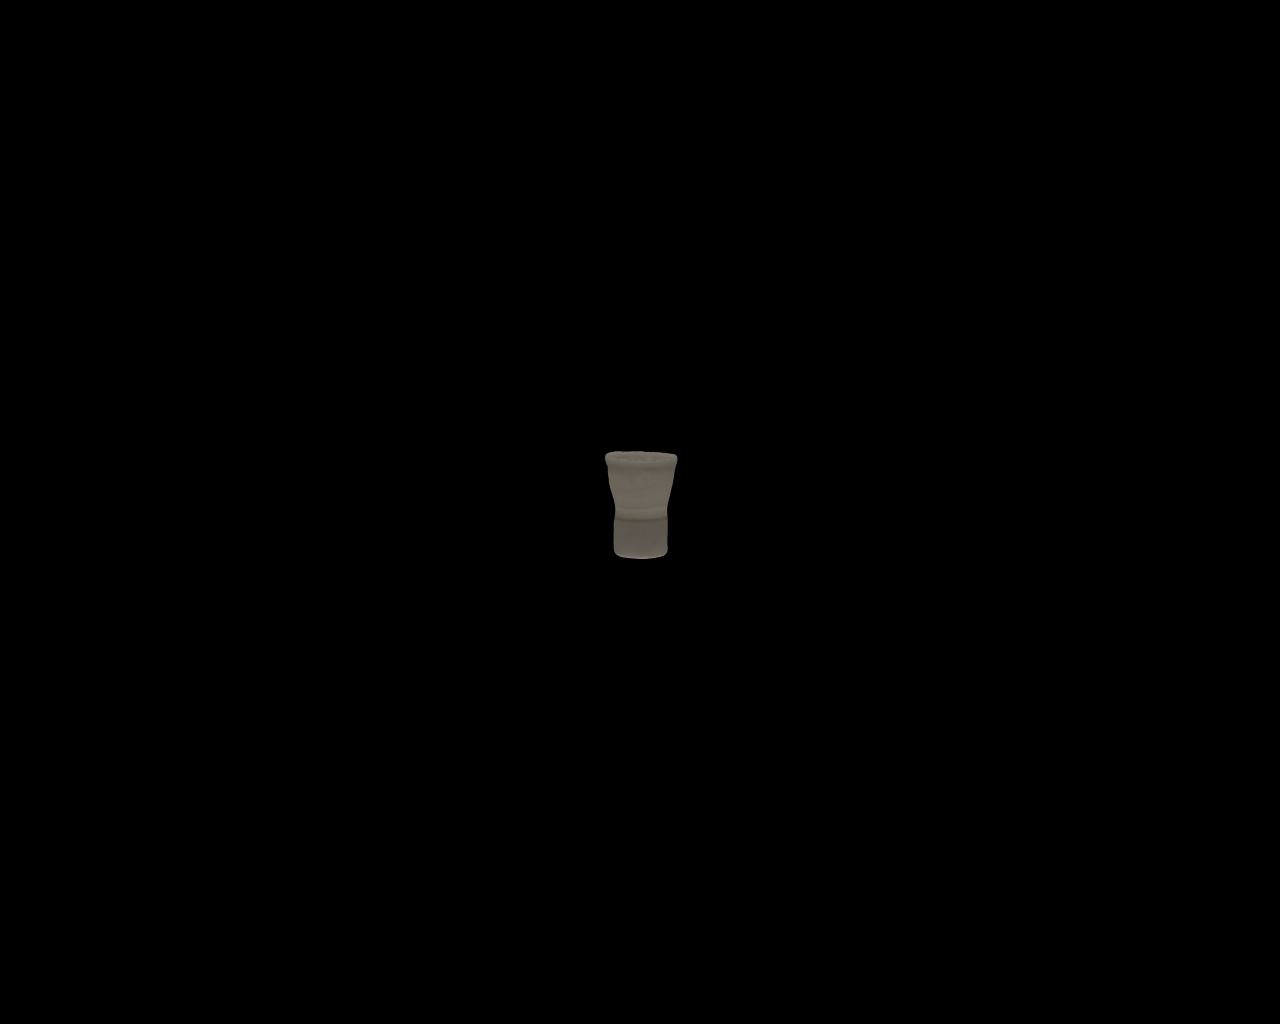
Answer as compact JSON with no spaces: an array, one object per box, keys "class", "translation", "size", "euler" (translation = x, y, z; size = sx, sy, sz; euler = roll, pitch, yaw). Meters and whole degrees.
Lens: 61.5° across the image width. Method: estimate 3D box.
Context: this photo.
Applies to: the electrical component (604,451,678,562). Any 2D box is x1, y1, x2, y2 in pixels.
[{"class":"electrical component","translation":[0.001,-0.003,0.650],"size":[0.044,0.065,0.044],"euler":[0,9,0]}]
